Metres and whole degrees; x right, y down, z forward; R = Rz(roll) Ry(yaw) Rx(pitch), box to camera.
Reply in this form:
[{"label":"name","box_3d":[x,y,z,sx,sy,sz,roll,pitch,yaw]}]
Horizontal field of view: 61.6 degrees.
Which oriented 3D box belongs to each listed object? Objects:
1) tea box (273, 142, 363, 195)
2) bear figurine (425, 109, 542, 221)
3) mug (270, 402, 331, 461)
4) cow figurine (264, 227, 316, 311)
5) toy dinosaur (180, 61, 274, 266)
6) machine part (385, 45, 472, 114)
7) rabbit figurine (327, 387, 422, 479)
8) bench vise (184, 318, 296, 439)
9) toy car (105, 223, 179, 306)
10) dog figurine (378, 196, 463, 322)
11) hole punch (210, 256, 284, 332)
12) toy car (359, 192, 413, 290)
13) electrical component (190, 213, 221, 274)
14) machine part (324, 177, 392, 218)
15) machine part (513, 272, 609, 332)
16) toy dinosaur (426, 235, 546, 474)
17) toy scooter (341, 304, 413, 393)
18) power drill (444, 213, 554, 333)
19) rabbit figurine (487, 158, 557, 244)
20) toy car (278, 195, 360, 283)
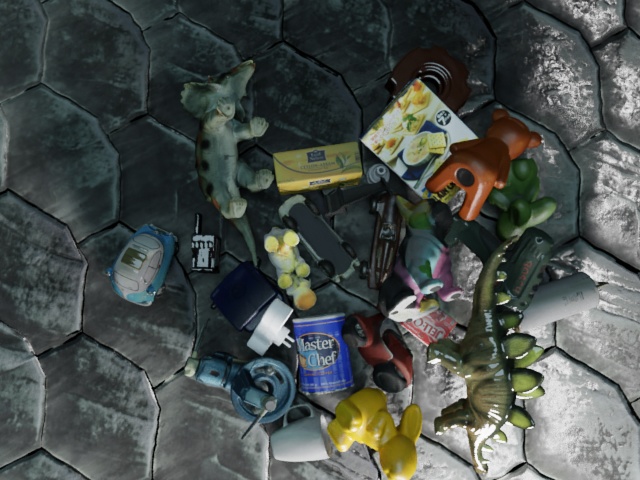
[{"label":"tea box","box_3d":[-0.005,-0.141,1.080,0.170,0.098,0.068,-8,83,0]},{"label":"bear figurine","box_3d":[0.305,-0.148,0.990,0.120,0.131,0.196,40,54,14]},{"label":"mug","box_3d":[-0.042,0.372,1.029,0.107,0.081,0.109,-16,90,5]},{"label":"cow figurine","box_3d":[-0.061,0.056,1.067,0.068,0.098,0.167,-21,103,-9]},{"label":"toy dinosaur","box_3d":[-0.192,-0.158,1.066,0.131,0.192,0.404,-3,99,-37]},{"label":"machine part","box_3d":[0.226,-0.317,1.124,0.179,0.056,0.179,0,83,-1]},{"label":"rabbit figurine","box_3d":[0.118,0.368,1.002,0.162,0.121,0.173,-9,42,-39]},{"label":"bench vise","box_3d":[-0.134,0.259,0.971,0.223,0.241,0.129,32,80,-13]},{"label":"toy car","box_3d":[-0.349,0.047,1.051,0.109,0.103,0.161,27,86,1]},{"label":"dog figurine","box_3d":[0.178,0.025,1.020,0.108,0.191,0.219,20,48,-38]},{"label":"hole punch","box_3d":[-0.146,0.110,1.055,0.116,0.092,0.142,44,88,8]},{"label":"toy car","box_3d":[0.134,0.001,1.088,0.089,0.053,0.202,11,82,-3]},{"label":"electrical component","box_3d":[-0.227,0.007,1.072,0.048,0.075,0.119,2,81,0]},{"label":"machine part","box_3d":[0.073,-0.088,1.076,0.139,0.084,0.039,-17,119,10]},{"label":"machine part","box_3d":[0.455,0.123,1.063,0.243,0.079,0.079,-17,84,-2]},{"label":"toy dinosaur","box_3d":[0.303,0.223,0.979,0.199,0.105,0.470,-1,103,24]},{"label":"toy scooter","box_3d":[0.125,0.196,1.046,0.183,0.075,0.135,51,41,-11]},{"label":"power drill","box_3d":[0.315,0.052,1.025,0.207,0.086,0.231,45,121,34]},{"label":"rabbit figurine","box_3d":[0.394,-0.074,1.063,0.121,0.159,0.170,-9,99,-12]},{"label":"toy car","box_3d":[-0.002,-0.003,1.085,0.073,0.056,0.202,-40,86,-11]}]
